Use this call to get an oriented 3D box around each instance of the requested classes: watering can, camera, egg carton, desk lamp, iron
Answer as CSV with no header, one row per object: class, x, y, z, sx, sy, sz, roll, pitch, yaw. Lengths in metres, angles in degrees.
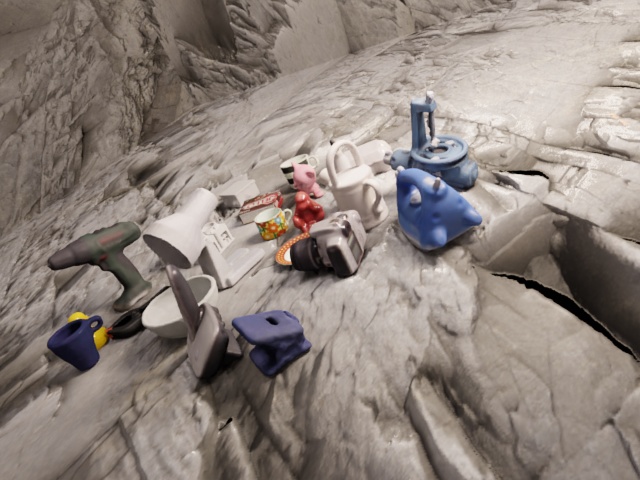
watering can,0.063,-0.123,1.243,0.172,0.194,0.101,-7,31,35
camera,0.011,0.004,1.155,0.136,0.101,0.143,-14,27,24
egg carton,0.120,-0.207,1.505,0.150,0.069,0.107,-21,25,11
desk lamp,-0.259,0.007,1.271,0.117,0.214,0.204,1,36,44
iron,0.193,-0.081,1.100,0.119,0.142,0.257,-30,25,-8

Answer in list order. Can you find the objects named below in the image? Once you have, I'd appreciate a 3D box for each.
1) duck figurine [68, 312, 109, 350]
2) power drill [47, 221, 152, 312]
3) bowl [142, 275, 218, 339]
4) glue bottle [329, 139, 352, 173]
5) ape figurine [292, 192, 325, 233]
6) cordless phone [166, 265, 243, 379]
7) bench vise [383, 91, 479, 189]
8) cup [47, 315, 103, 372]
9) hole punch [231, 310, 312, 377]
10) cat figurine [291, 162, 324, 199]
duck figurine,-0.532,0.204,1.295,0.078,0.086,0.104,-39,28,-26
power drill,-0.514,0.068,1.400,0.075,0.209,0.230,-1,35,43
bowl,-0.272,0.149,1.171,0.167,0.075,0.167,-21,25,11
glue bottle,0.060,-0.159,1.343,0.037,0.173,0.078,-23,25,5
ape figurine,-0.033,-0.071,1.356,0.077,0.092,0.076,-19,26,14
cordless phone,-0.224,0.139,1.011,0.094,0.185,0.147,-32,25,-14
bench vise,0.213,-0.199,1.220,0.206,0.220,0.121,-12,28,27
cup,-0.502,0.222,1.220,0.118,0.095,0.091,-34,26,-17
hole punch,-0.082,0.154,0.959,0.101,0.091,0.108,-34,26,-17
cat figurine,-0.043,-0.163,1.515,0.067,0.118,0.127,-28,25,-4
